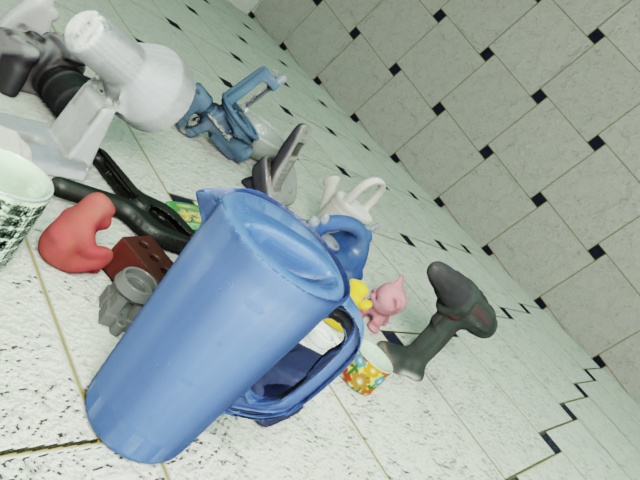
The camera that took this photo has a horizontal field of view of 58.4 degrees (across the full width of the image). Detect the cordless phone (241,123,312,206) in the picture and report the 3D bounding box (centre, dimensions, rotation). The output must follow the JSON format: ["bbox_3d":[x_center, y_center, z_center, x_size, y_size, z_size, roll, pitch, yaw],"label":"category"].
[{"bbox_3d":[-0.062,-0.160,1.203,0.094,0.185,0.148,44,19,9],"label":"cordless phone"}]

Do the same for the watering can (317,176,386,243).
[{"bbox_3d":[0.057,-0.064,1.210,0.172,0.194,0.101,44,19,9],"label":"watering can"}]

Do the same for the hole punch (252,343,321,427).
[{"bbox_3d":[-0.049,0.151,0.679,0.101,0.091,0.109,48,19,19],"label":"hole punch"}]

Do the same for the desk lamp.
[{"bbox_3d":[-0.293,-0.185,0.753,0.117,0.213,0.204,49,20,21],"label":"desk lamp"}]

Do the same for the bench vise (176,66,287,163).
[{"bbox_3d":[-0.182,-0.284,1.187,0.208,0.219,0.121,21,27,-47],"label":"bench vise"}]

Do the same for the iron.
[{"bbox_3d":[0.010,0.004,1.047,0.259,0.141,0.118,13,33,-55],"label":"iron"}]

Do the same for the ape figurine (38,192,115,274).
[{"bbox_3d":[-0.257,-0.012,0.628,0.076,0.092,0.077,16,31,-52],"label":"ape figurine"}]

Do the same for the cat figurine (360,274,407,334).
[{"bbox_3d":[0.127,0.112,1.075,0.067,0.117,0.128,44,19,8],"label":"cat figurine"}]

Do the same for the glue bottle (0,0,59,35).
[{"bbox_3d":[-0.440,-0.344,0.880,0.078,0.173,0.037,19,28,-49],"label":"glue bottle"}]

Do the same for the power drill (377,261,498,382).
[{"bbox_3d":[0.204,0.148,1.005,0.230,0.208,0.075,26,24,-39],"label":"power drill"}]

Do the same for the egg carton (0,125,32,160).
[{"bbox_3d":[-0.373,-0.084,0.593,0.151,0.069,0.107,22,27,-46],"label":"egg carton"}]

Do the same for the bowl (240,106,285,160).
[{"bbox_3d":[-0.158,-0.242,1.369,0.168,0.074,0.167,37,19,-14],"label":"bowl"}]

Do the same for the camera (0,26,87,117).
[{"bbox_3d":[-0.397,-0.245,0.857,0.136,0.100,0.144,48,19,18],"label":"camera"}]

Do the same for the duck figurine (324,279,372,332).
[{"bbox_3d":[0.041,0.101,0.980,0.105,0.086,0.077,35,19,-18],"label":"duck figurine"}]
